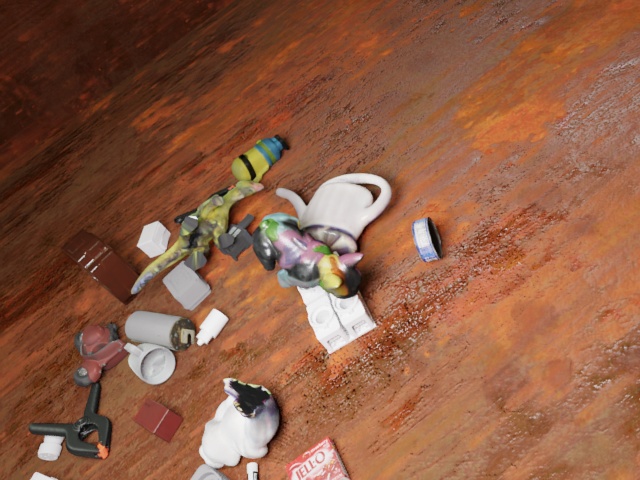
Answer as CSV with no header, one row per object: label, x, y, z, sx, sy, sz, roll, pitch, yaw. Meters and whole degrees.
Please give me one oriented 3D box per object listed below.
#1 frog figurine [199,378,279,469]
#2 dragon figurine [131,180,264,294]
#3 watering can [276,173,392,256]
frog figurine,-0.144,0.345,0.926,0.139,0.122,0.158,28,105,39
dragon figurine,-0.322,-0.029,1.356,0.410,0.121,0.245,-35,19,-1
watering can,0.004,-0.060,1.201,0.346,0.102,0.229,-4,49,36
